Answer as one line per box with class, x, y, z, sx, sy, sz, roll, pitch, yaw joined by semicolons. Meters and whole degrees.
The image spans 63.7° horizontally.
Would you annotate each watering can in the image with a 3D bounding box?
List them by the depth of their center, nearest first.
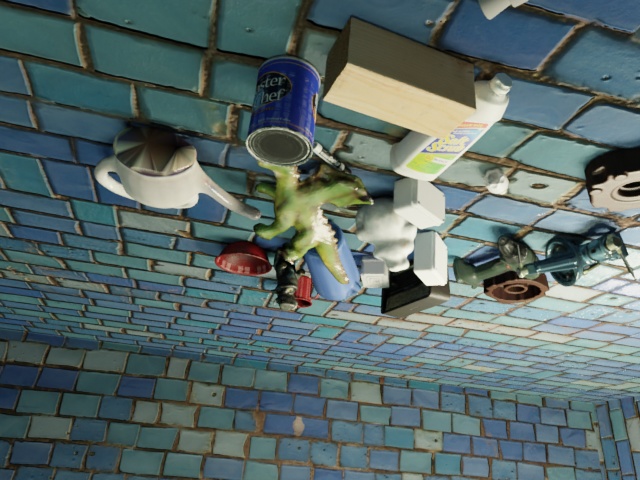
watering can;-0.284;-0.124;1.046;0.347;0.106;0.220;9;153;-8

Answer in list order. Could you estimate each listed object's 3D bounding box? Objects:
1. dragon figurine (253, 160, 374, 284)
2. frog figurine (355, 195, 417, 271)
dragon figurine;0.003;-0.055;1.085;0.240;0.125;0.405;-26;126;39
frog figurine;0.145;-0.014;1.139;0.137;0.163;0.120;0;151;10
